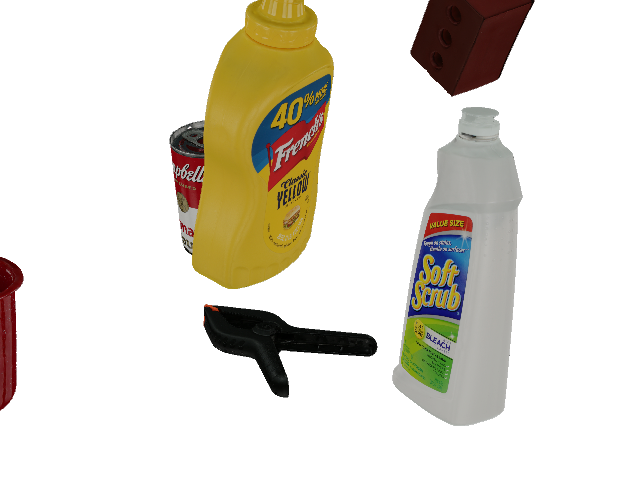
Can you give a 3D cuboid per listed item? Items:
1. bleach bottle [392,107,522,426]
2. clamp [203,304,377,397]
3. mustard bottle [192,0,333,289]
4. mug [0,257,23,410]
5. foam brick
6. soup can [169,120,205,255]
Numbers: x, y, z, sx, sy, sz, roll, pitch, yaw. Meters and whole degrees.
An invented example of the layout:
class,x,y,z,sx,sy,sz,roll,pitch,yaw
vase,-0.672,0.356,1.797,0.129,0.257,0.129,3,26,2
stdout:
class,x,y,z,sx,sy,sz,roll,pitch,yaw
bleach bottle,0.112,0.017,0.855,0.068,0.251,0.103,-11,24,-29
clamp,-0.063,0.118,1.217,0.210,0.036,0.164,15,22,30
mustard bottle,-0.032,-0.068,0.645,0.058,0.192,0.096,28,40,25
mug,-0.234,0.062,0.636,0.093,0.081,0.117,20,25,36
foam brick,0.108,-0.153,0.772,0.051,0.053,0.078,-25,-28,-30
soup can,-0.090,-0.043,0.910,0.068,0.102,0.068,-2,31,1
